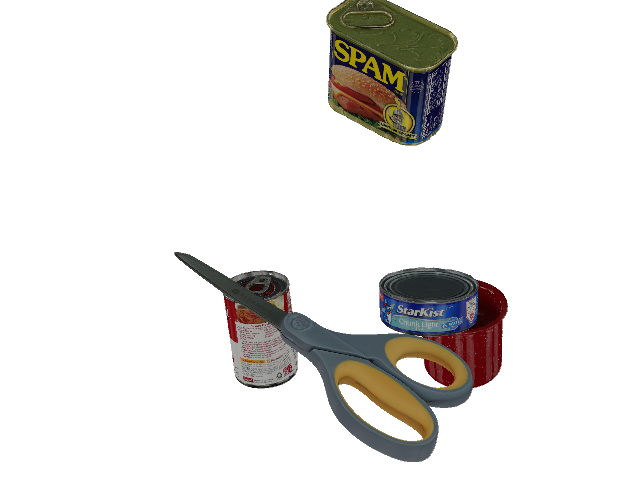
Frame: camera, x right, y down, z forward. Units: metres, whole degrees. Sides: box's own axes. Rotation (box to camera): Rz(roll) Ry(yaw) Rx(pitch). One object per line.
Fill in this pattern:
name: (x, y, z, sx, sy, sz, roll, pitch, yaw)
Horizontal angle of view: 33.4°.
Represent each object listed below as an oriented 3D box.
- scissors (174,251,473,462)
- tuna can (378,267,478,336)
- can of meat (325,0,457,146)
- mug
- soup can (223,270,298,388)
scissors: (0.007, 0.051, 0.622, 0.096, 0.016, 0.202, -18, 45, -34)
tuna can: (0.093, 0.053, 0.922, 0.086, 0.034, 0.086, -1, 17, 0)
can of meat: (0.053, -0.132, 0.842, 0.102, 0.084, 0.057, 32, 54, 25)
mug: (0.152, 0.092, 1.112, 0.093, 0.081, 0.117, 11, 37, 24)
soup can: (-0.060, 0.091, 1.090, 0.068, 0.102, 0.068, -5, 24, 2)
